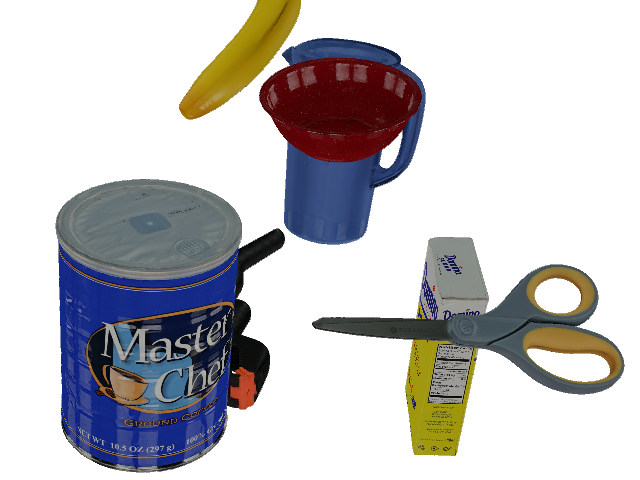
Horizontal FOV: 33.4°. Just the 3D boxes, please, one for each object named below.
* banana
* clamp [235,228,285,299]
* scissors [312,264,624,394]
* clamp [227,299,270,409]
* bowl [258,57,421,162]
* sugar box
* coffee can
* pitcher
[{"bbox_3d":[-0.057,-0.171,0.899,0.070,0.197,0.037,-20,-56,36],"label":"banana"},{"bbox_3d":[-0.110,0.032,1.243,0.120,0.039,0.171,-2,40,12],"label":"clamp"},{"bbox_3d":[0.100,0.042,0.680,0.201,0.096,0.016,17,-32,-6],"label":"scissors"},{"bbox_3d":[-0.095,0.091,0.907,0.164,0.036,0.210,-9,17,-33],"label":"clamp"},{"bbox_3d":[0.019,-0.125,1.072,0.162,0.055,0.162,0,36,0],"label":"bowl"},{"bbox_3d":[0.106,0.093,0.931,0.048,0.176,0.093,1,33,-3],"label":"sugar box"},{"bbox_3d":[-0.102,0.049,0.627,0.102,0.140,0.103,5,30,-3],"label":"coffee can"},{"bbox_3d":[0.029,-0.120,1.322,0.144,0.243,0.149,-3,25,-22],"label":"pitcher"}]
